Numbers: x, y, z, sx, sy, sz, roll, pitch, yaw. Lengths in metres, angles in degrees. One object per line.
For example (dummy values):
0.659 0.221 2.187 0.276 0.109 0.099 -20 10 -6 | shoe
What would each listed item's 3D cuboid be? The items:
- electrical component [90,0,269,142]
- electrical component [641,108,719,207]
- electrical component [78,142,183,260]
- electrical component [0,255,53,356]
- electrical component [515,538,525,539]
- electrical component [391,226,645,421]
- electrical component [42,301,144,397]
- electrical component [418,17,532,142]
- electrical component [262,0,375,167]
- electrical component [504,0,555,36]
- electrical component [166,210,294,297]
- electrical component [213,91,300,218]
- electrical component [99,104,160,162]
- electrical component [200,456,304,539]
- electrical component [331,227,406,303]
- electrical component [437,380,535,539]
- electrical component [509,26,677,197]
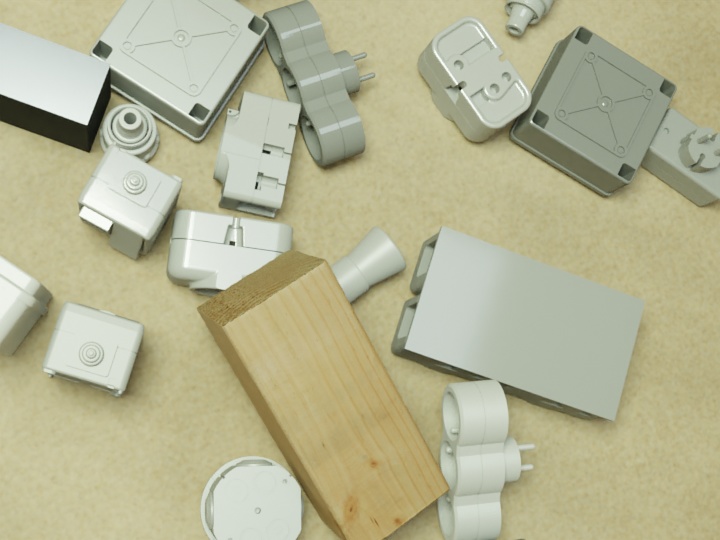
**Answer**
-0.148 -0.180 0.878 0.109 0.056 0.108 32 76 -6 | electrical component
0.300 -0.104 0.958 0.083 0.076 0.047 34 76 -6 | electrical component
-0.180 -0.051 0.831 0.062 0.096 0.061 29 77 -8 | electrical component
-0.276 0.017 0.790 0.078 0.113 0.057 35 79 -6 | electrical component
0.100 0.254 0.845 0.108 0.108 0.060 -33 83 -15 | electrical component
0.131 0.048 0.904 0.186 0.060 0.105 20 78 -9 | electrical component
-0.199 0.057 0.810 0.062 0.096 0.061 18 78 -10 | electrical component
0.096 -0.162 0.929 0.054 0.059 0.095 -35 90 -15 | electrical component
-0.024 -0.162 0.906 0.074 0.052 0.138 -21 87 -15 | electrical component
0.150 -0.240 0.962 0.043 0.043 0.062 28 78 -7 | electrical component
-0.105 -0.010 0.863 0.095 0.054 0.059 8 80 -11 | electrical component
-0.087 -0.095 0.882 0.056 0.050 0.089 12 79 -11 | electrical component
-0.183 -0.112 0.857 0.048 0.062 0.048 2 81 -12 | electrical component
-0.083 0.186 0.840 0.080 0.051 0.080 2 81 -13 | electrical component
0.000 0.000 0.893 0.065 0.044 0.044 -37 91 -11 | electrical component
0.106 0.154 0.867 0.074 0.052 0.138 -3 109 -13 | electrical component
0.206 -0.139 0.952 0.109 0.056 0.108 30 76 -7 | electrical component
